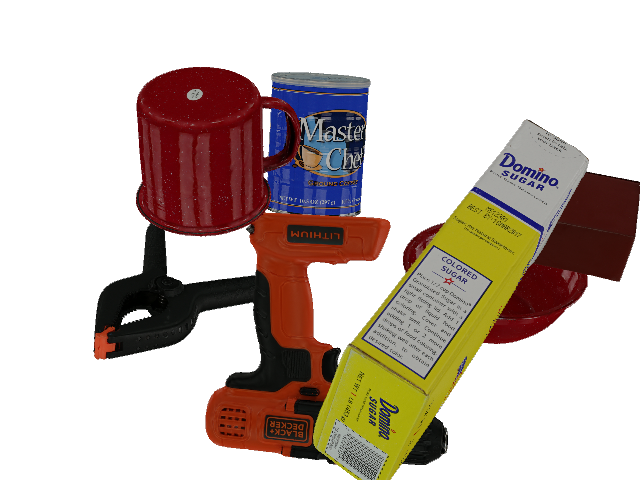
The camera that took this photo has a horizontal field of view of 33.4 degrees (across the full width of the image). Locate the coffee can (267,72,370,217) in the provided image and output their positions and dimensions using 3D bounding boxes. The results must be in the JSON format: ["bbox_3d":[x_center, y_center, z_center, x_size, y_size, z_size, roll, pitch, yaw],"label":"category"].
[{"bbox_3d":[-0.004,-0.101,1.118,0.103,0.140,0.103,3,13,-1],"label":"coffee can"}]

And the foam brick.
[{"bbox_3d":[0.175,-0.013,0.736,0.078,0.051,0.053,12,-37,8],"label":"foam brick"}]

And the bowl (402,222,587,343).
[{"bbox_3d":[0.152,0.043,0.951,0.162,0.055,0.162,2,32,-1],"label":"bowl"}]

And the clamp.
[{"bbox_3d":[-0.154,0.048,1.027,0.165,0.036,0.209,26,35,26],"label":"clamp"}]

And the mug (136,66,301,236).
[{"bbox_3d":[-0.068,-0.065,0.714,0.117,0.081,0.093,-12,39,-17],"label":"mug"}]

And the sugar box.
[{"bbox_3d":[0.065,0.028,0.511,0.048,0.093,0.176,34,53,14],"label":"sugar box"}]

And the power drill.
[{"bbox_3d":[0.009,0.075,0.805,0.184,0.187,0.057,4,-1,7],"label":"power drill"}]
